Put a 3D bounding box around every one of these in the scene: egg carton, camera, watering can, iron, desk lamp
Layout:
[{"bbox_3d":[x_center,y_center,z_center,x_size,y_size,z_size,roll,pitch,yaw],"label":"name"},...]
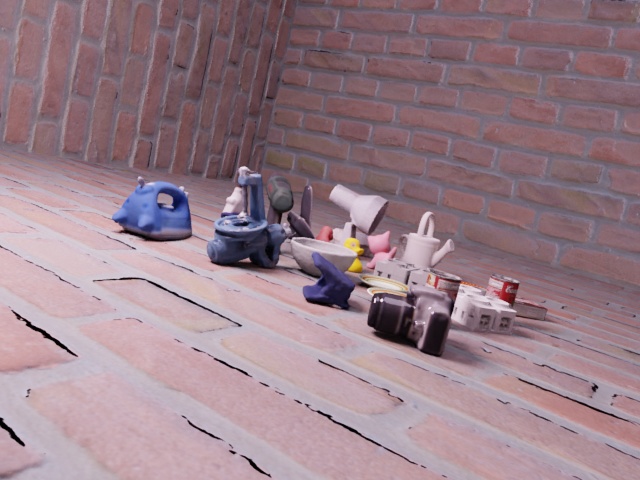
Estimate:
[{"bbox_3d":[0.103,0.008,1.880,0.151,0.069,0.107,9,9,-28],"label":"egg carton"},{"bbox_3d":[0.156,0.123,1.001,0.136,0.101,0.143,13,8,2],"label":"camera"},{"bbox_3d":[0.326,0.011,1.761,0.172,0.194,0.101,15,8,12],"label":"watering can"},{"bbox_3d":[-0.386,-0.081,1.425,0.118,0.141,0.259,16,8,20],"label":"iron"},{"bbox_3d":[0.089,-0.051,1.743,0.202,0.213,0.118,15,8,17],"label":"desk lamp"}]

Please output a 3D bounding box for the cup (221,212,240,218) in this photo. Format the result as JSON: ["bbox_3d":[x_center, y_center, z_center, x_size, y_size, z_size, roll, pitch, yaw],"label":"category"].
[{"bbox_3d":[-0.207,-0.018,1.446,0.117,0.095,0.092,16,8,19],"label":"cup"}]

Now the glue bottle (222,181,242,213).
[{"bbox_3d":[-0.242,-0.090,1.621,0.037,0.173,0.078,17,9,31],"label":"glue bottle"}]

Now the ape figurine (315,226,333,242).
[{"bbox_3d":[0.015,0.006,1.659,0.076,0.092,0.077,9,9,-29],"label":"ape figurine"}]

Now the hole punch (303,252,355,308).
[{"bbox_3d":[0.022,0.078,1.144,0.101,0.091,0.108,12,8,-7],"label":"hole punch"}]

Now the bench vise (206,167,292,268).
[{"bbox_3d":[-0.155,-0.052,1.306,0.121,0.220,0.208,17,8,27],"label":"bench vise"}]

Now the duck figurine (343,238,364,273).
[{"bbox_3d":[0.079,0.036,1.570,0.078,0.086,0.104,5,11,-45],"label":"duck figurine"}]

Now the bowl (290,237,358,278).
[{"bbox_3d":[0.004,0.049,1.385,0.167,0.075,0.167,13,8,-1],"label":"bowl"}]

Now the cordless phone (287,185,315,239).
[{"bbox_3d":[-0.055,-0.094,1.917,0.094,0.185,0.147,10,8,-20],"label":"cordless phone"}]

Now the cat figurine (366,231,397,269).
[{"bbox_3d":[0.182,0.032,1.652,0.067,0.118,0.127,9,8,-26],"label":"cat figurine"}]

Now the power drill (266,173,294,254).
[{"bbox_3d":[-0.127,-0.075,1.566,0.076,0.208,0.229,11,8,-16],"label":"power drill"}]
